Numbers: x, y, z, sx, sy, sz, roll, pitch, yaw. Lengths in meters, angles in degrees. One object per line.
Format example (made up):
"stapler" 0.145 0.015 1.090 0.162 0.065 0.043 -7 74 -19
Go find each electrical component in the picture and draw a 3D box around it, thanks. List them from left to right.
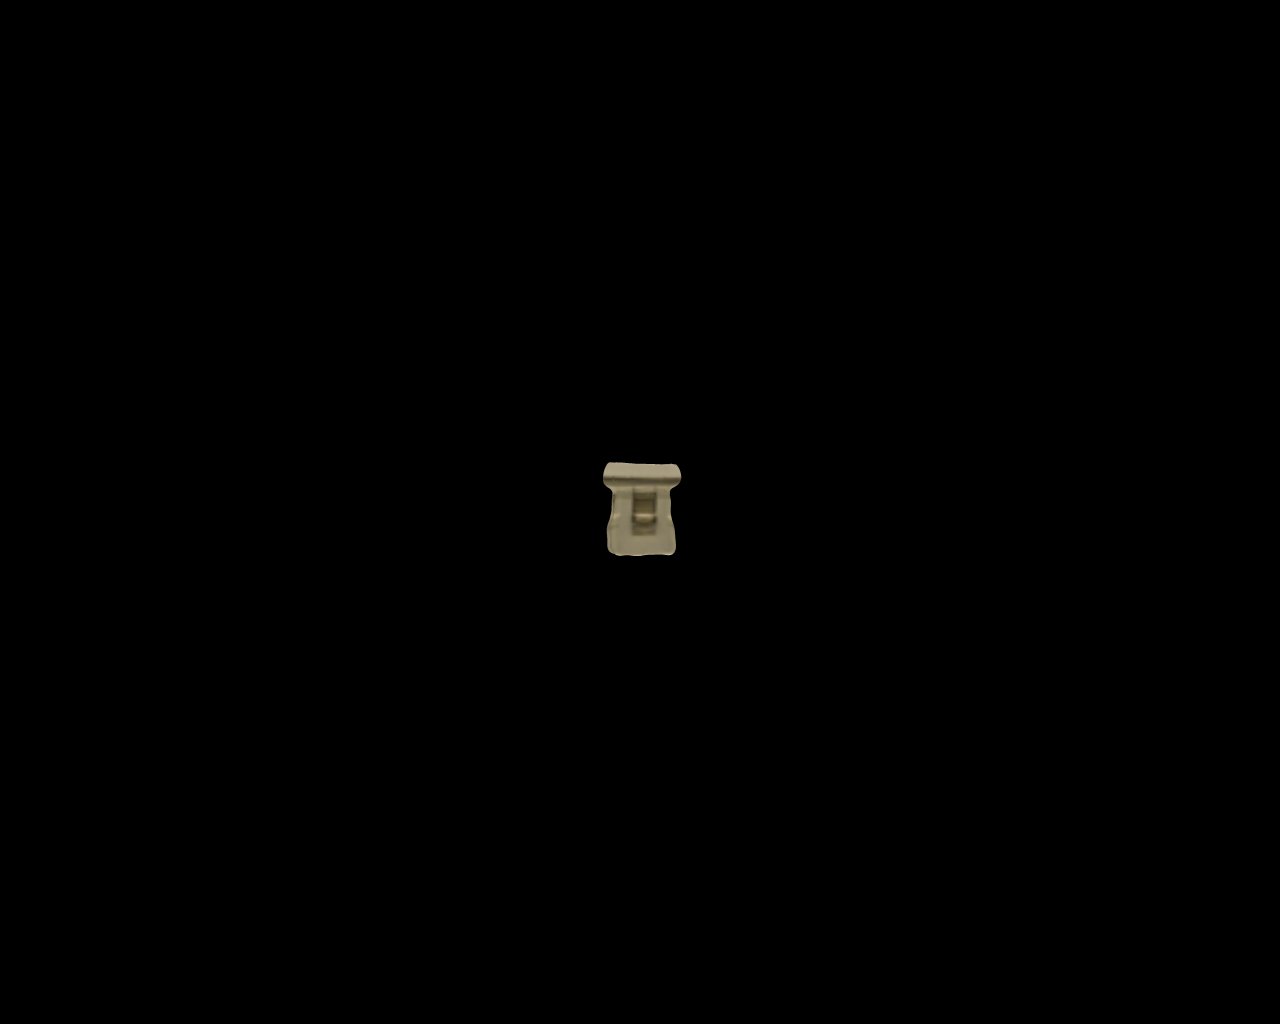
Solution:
"electrical component" 0.001 -0.003 0.650 0.048 0.055 0.066 0 0 -7
